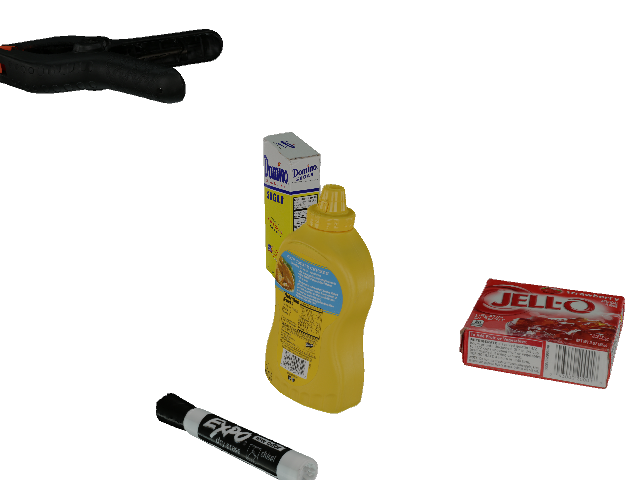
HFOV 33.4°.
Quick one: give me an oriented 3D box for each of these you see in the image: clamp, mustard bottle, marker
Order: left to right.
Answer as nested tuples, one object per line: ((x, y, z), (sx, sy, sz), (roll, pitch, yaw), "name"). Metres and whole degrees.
((-0.158, -0.135, 0.798), (0.172, 0.039, 0.120), (8, 22, 16), "clamp")
((-0.053, 0.116, 0.627), (0.121, 0.020, 0.020), (17, 10, 37), "marker")
((0.001, 0.045, 0.917), (0.058, 0.192, 0.096), (-13, 27, -43), "mustard bottle")

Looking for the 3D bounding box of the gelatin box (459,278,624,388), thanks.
((0.138, 0.055, 0.658), (0.089, 0.030, 0.073), (8, 25, 20), "gelatin box")

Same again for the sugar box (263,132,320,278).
((-0.035, -0.031, 1.270), (0.048, 0.176, 0.093), (-12, 26, -20), "sugar box")
